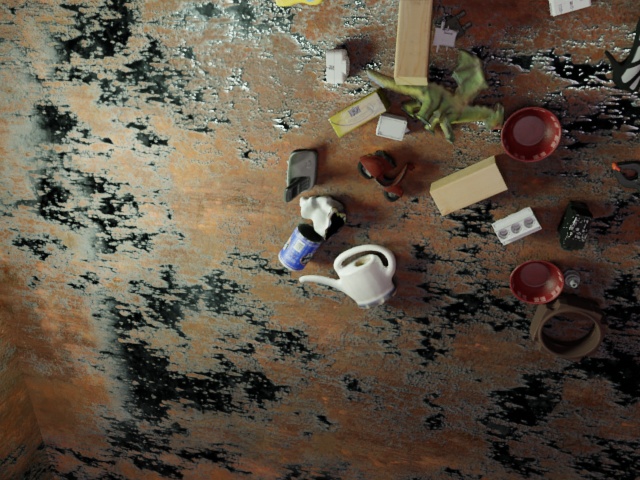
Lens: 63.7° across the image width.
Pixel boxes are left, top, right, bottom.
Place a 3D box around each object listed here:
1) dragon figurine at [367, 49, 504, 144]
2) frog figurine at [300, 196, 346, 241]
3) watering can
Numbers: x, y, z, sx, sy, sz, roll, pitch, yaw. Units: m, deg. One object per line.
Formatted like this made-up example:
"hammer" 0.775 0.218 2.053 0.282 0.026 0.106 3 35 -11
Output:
"dragon figurine" 0.359 -0.435 1.480 0.409 0.123 0.241 40 100 -5
"frog figurine" 0.005 -0.087 1.732 0.161 0.124 0.134 34 136 41
"watering can" 0.117 0.142 1.781 0.344 0.106 0.222 -25 105 23
